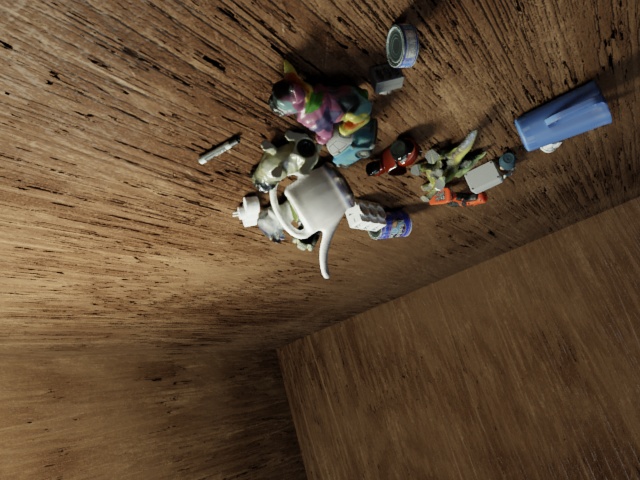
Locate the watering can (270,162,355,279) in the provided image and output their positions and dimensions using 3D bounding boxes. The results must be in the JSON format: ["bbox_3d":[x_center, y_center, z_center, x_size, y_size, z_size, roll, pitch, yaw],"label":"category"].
[{"bbox_3d":[0.005,-0.075,1.481,0.225,0.344,0.105,-33,-163,-2],"label":"watering can"}]

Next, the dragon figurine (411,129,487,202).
[{"bbox_3d":[0.438,-0.249,1.656,0.245,0.123,0.403,-24,169,-35],"label":"dragon figurine"}]

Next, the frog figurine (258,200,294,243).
[{"bbox_3d":[-0.119,-0.083,1.620,0.158,0.124,0.137,-61,158,10],"label":"frog figurine"}]
